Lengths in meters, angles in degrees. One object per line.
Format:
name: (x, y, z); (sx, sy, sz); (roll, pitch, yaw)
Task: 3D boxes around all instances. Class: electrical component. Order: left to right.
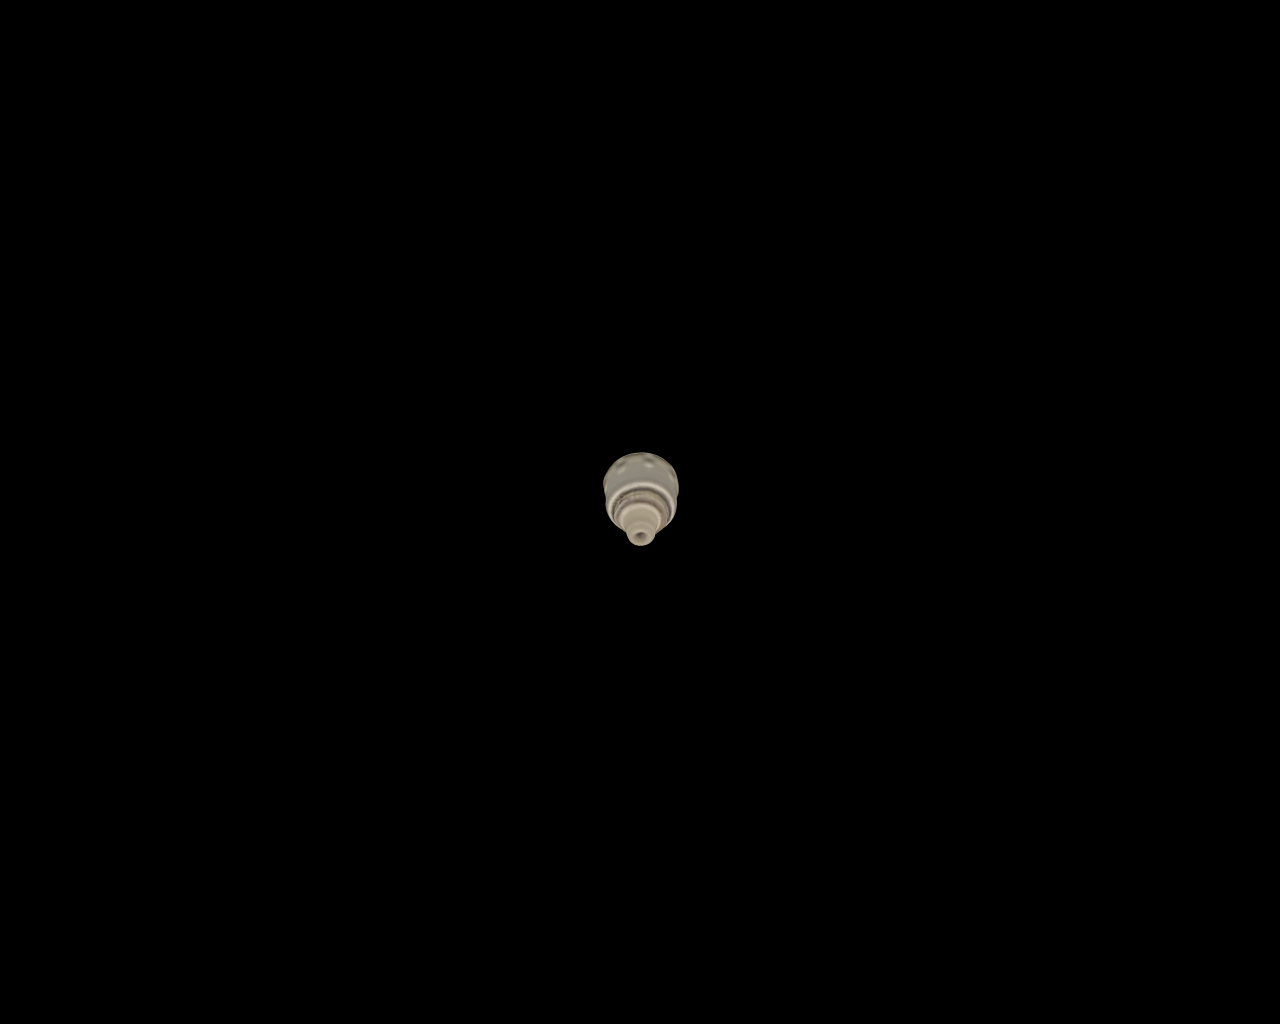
electrical component: (0.001, -0.003, 0.650); (0.048, 0.048, 0.062); (0, 36, 0)
